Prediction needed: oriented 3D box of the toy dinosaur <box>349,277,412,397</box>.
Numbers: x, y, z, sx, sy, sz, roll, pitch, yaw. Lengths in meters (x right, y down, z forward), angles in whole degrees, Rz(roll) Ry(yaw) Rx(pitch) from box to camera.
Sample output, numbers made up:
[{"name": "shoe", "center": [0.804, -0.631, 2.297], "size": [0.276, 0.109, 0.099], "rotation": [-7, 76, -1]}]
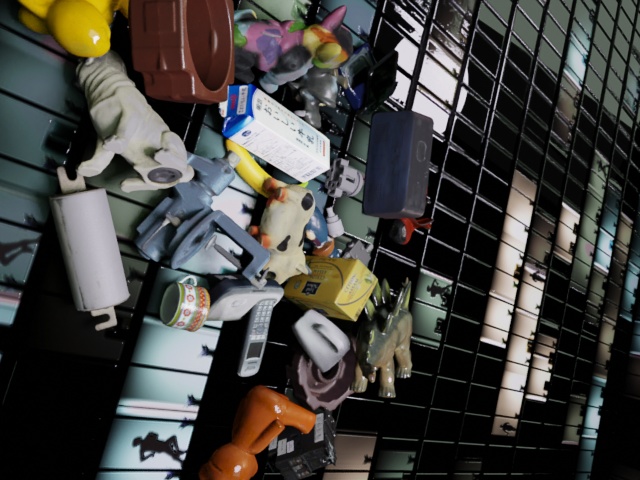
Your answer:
[{"name": "toy dinosaur", "center": [0.140, 0.177, 1.083], "size": [0.471, 0.105, 0.198], "rotation": [-22, 117, -75]}]

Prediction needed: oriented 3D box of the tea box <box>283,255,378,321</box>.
[{"name": "tea box", "center": [0.015, 0.088, 1.022], "size": [0.068, 0.170, 0.098], "rotation": [45, 63, -31]}]

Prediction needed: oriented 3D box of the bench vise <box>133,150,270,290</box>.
[{"name": "bench vise", "center": [-0.166, -0.023, 0.862], "size": [0.240, 0.129, 0.223], "rotation": [41, 71, 2]}]

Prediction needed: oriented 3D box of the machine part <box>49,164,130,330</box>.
[{"name": "machine part", "center": [-0.332, 0.012, 0.777], "size": [0.079, 0.079, 0.243], "rotation": [-18, 104, -39]}]

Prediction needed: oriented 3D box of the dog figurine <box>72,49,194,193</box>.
[{"name": "dog figurine", "center": [-0.268, -0.180, 0.786], "size": [0.172, 0.121, 0.190], "rotation": [27, 48, -54]}]

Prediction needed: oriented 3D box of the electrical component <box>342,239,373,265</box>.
[{"name": "electrical component", "center": [0.080, 0.031, 1.174], "size": [0.094, 0.021, 0.063], "rotation": [-48, 121, -27]}]

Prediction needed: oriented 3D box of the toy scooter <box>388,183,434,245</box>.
[{"name": "toy scooter", "center": [0.220, -0.079, 1.254], "size": [0.135, 0.075, 0.183], "rotation": [5, 93, -41]}]

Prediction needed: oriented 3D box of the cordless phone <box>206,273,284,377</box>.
[{"name": "cordless phone", "center": [-0.147, 0.153, 0.943], "size": [0.146, 0.089, 0.184], "rotation": [6, 96, -50]}]

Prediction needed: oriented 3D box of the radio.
[{"name": "radio", "center": [0.169, -0.162, 1.165], "size": [0.073, 0.131, 0.229], "rotation": [6, 89, -40]}]

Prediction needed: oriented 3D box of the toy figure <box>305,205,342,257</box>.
[{"name": "toy figure", "center": [0.000, -0.004, 1.079], "size": [0.064, 0.058, 0.154], "rotation": [-42, 123, -26]}]

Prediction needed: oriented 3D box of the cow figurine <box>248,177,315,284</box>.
[{"name": "cow figurine", "center": [-0.063, -0.008, 0.994], "size": [0.127, 0.086, 0.194], "rotation": [10, 107, -32]}]

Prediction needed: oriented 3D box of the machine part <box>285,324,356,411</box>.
[{"name": "machine part", "center": [0.010, 0.260, 1.108], "size": [0.179, 0.056, 0.179], "rotation": [-3, 95, -40]}]

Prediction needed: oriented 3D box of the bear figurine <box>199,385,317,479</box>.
[{"name": "bear figurine", "center": [-0.116, 0.368, 0.965], "size": [0.131, 0.120, 0.196], "rotation": [38, 70, -40]}]

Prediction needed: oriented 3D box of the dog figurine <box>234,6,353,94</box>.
[{"name": "dog figurine", "center": [-0.053, -0.333, 0.903], "size": [0.191, 0.219, 0.108], "rotation": [15, 80, -42]}]

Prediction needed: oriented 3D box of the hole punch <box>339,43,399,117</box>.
[{"name": "hole punch", "center": [0.100, -0.341, 1.135], "size": [0.142, 0.092, 0.115], "rotation": [-48, 152, -31]}]

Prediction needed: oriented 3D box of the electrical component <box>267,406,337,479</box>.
[{"name": "electrical component", "center": [-0.036, 0.390, 1.025], "size": [0.115, 0.134, 0.058], "rotation": [-83, 151, -66]}]

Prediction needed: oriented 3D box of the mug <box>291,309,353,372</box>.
[{"name": "mug", "center": [-0.001, 0.182, 1.007], "size": [0.107, 0.109, 0.081], "rotation": [45, 73, 4]}]

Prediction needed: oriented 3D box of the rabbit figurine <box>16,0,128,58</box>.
[{"name": "rabbit figurine", "center": [-0.321, -0.318, 0.710], "size": [0.162, 0.122, 0.173], "rotation": [0, 66, -15]}]

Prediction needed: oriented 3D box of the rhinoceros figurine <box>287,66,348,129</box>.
[{"name": "rhinoceros figurine", "center": [-0.010, -0.307, 1.013], "size": [0.073, 0.112, 0.190], "rotation": [-9, 98, -71]}]

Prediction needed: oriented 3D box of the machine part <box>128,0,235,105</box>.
[{"name": "machine part", "center": [-0.198, -0.306, 0.792], "size": [0.201, 0.087, 0.200], "rotation": [-40, 132, -74]}]
